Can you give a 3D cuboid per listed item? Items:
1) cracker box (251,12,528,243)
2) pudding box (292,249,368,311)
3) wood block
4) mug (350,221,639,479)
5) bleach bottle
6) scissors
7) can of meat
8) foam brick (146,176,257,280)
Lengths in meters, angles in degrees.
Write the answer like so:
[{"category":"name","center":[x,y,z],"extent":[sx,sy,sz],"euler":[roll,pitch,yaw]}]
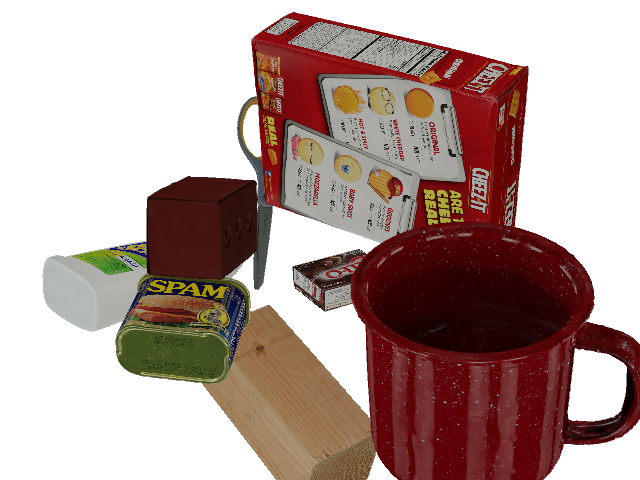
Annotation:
[{"category":"cracker box","center":[0.054,-0.081,0.863],"extent":[0.214,0.164,0.072],"euler":[19,42,26]},{"category":"pudding box","center":[0.031,0.054,1.472],"extent":[0.113,0.039,0.090],"euler":[-16,26,-24]},{"category":"wood block","center":[-0.037,0.178,1.157],"extent":[0.090,0.090,0.206],"euler":[-21,50,-31]},{"category":"mug","center":[0.071,0.052,0.428],"extent":[0.117,0.081,0.093],"euler":[7,34,16]},{"category":"bleach bottle","center":[-0.184,0.032,1.223],"extent":[0.103,0.068,0.250],"euler":[24,28,37]},{"category":"scissors","center":[-0.038,-0.054,1.115],"extent":[0.096,0.202,0.016],"euler":[-9,-8,-10]},{"category":"can of meat","center":[-0.117,0.074,0.910],"extent":[0.102,0.057,0.084],"euler":[5,30,5]},{"category":"foam brick","center":[-0.078,-0.010,0.711],"extent":[0.051,0.053,0.078],"euler":[5,16,13]}]
